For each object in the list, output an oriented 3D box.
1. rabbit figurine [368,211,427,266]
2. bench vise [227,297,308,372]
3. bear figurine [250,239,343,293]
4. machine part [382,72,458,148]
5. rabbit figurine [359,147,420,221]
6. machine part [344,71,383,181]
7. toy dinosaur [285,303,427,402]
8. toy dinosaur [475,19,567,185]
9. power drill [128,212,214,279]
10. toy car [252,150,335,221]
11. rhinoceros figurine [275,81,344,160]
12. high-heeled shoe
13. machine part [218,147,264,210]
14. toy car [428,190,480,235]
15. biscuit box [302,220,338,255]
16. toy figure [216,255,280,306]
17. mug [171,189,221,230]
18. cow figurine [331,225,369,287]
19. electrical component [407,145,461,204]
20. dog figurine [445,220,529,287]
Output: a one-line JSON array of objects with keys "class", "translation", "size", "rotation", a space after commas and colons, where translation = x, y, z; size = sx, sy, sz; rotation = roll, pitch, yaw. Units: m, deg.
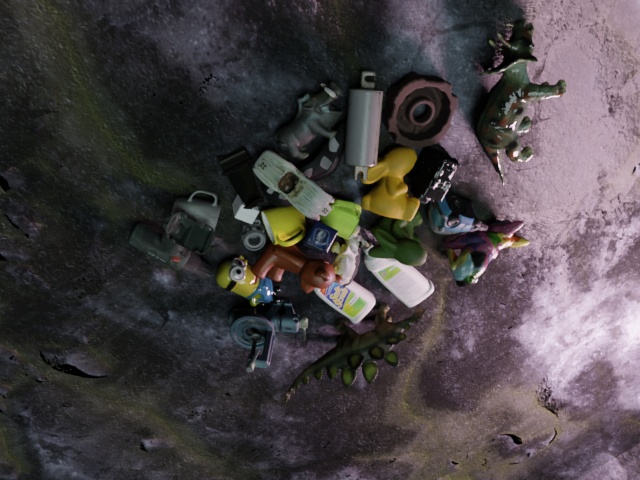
[{"class": "rabbit figurine", "translation": [0.207, 0.000, 1.375], "size": [0.159, 0.170, 0.121], "rotation": [0, 122, -16]}, {"class": "bench vise", "translation": [-0.143, 0.255, 1.420], "size": [0.224, 0.241, 0.128], "rotation": [13, 124, -4]}, {"class": "bear figurine", "translation": [-0.053, 0.082, 1.342], "size": [0.132, 0.196, 0.120], "rotation": [-58, 156, 8]}, {"class": "machine part", "translation": [0.232, -0.301, 1.254], "size": [0.179, 0.056, 0.179], "rotation": [-8, 125, -11]}, {"class": "rabbit figurine", "translation": [0.171, -0.150, 1.314], "size": [0.162, 0.122, 0.173], "rotation": [15, 114, -9]}, {"class": "machine part", "translation": [0.096, -0.253, 1.210], "size": [0.079, 0.079, 0.243], "rotation": [-2, 108, -14]}, {"class": "toy dinosaur", "translation": [0.101, 0.316, 1.541], "size": [0.471, 0.199, 0.104], "rotation": [-27, 122, 1]}, {"class": "toy dinosaur", "translation": [0.439, -0.300, 1.280], "size": [0.192, 0.131, 0.404], "rotation": [8, 126, -6]}, {"class": "power drill", "translation": [-0.319, 0.014, 1.253], "size": [0.232, 0.207, 0.086], "rotation": [29, 67, -22]}, {"class": "toy car", "translation": [-0.059, -0.123, 1.213], "size": [0.202, 0.056, 0.073], "rotation": [38, 107, -5]}, {"class": "rhinoceros figurine", "translation": [-0.018, -0.270, 1.201], "size": [0.190, 0.073, 0.112], "rotation": [-42, 113, 16]}, {"class": "high-heeled shoe", "translation": [-0.035, -0.185, 1.268], "size": [0.145, 0.086, 0.248], "rotation": [24, 97, 6]}, {"class": "machine part", "translation": [-0.174, -0.138, 1.226], "size": [0.084, 0.039, 0.139], "rotation": [-22, 87, -5]}, {"class": "toy car", "translation": [0.340, -0.063, 1.423], "size": [0.161, 0.109, 0.103], "rotation": [13, 142, -35]}, {"class": "biscuit box", "translation": [-0.003, -0.004, 1.294], "size": [0.063, 0.202, 0.059], "rotation": [27, 87, -2]}, {"class": "toy figure", "translation": [-0.188, 0.116, 1.401], "size": [0.089, 0.082, 0.180], "rotation": [-44, 126, 14]}, {"class": "mug", "translation": [-0.289, -0.068, 1.252], "size": [0.107, 0.081, 0.109], "rotation": [14, 122, -14]}, {"class": "cow figurine", "translation": [0.078, 0.040, 1.411], "size": [0.098, 0.068, 0.167], "rotation": [26, 91, -35]}, {"class": "electrical component", "translation": [0.274, -0.159, 1.323], "size": [0.058, 0.115, 0.134], "rotation": [15, 116, -22]}, {"class": "dog figurine", "translation": [0.459, 0.026, 1.466], "size": [0.219, 0.192, 0.108], "rotation": [-20, 121, 17]}]
